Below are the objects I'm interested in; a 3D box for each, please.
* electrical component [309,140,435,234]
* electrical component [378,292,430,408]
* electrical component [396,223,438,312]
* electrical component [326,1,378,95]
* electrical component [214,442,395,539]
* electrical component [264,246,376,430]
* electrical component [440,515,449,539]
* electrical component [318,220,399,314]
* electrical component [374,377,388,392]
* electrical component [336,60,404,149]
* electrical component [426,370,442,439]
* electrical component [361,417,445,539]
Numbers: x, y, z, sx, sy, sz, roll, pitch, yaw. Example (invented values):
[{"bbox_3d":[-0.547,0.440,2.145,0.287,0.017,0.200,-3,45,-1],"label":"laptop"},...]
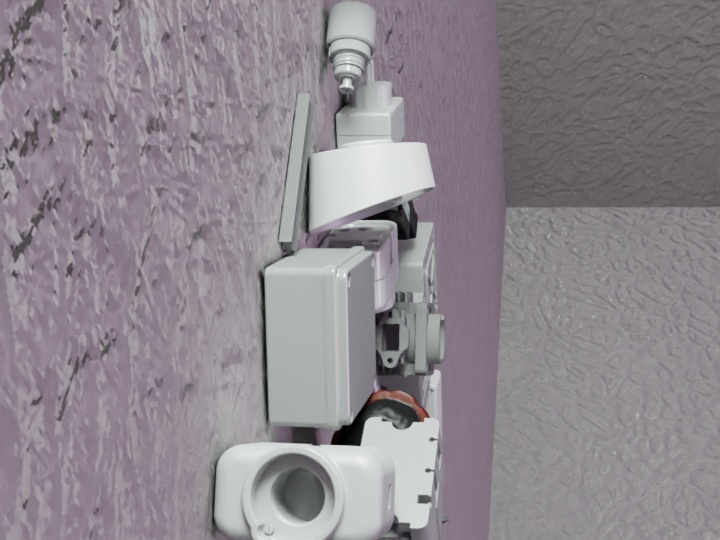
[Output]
[{"bbox_3d":[0.007,-0.064,0.813,0.099,0.099,0.064,-13,97,-79],"label":"electrical component"},{"bbox_3d":[0.034,0.084,1.059,0.078,0.057,0.113,-72,160,-57],"label":"electrical component"},{"bbox_3d":[0.049,0.017,1.133,0.108,0.056,0.108,-69,157,-62],"label":"electrical component"},{"bbox_3d":[-0.008,-0.179,0.867,0.040,0.040,0.078,63,30,-68],"label":"electrical component"},{"bbox_3d":[-0.031,0.127,0.609,0.059,0.095,0.053,35,56,-77],"label":"electrical component"},{"bbox_3d":[-0.026,0.043,0.741,0.109,0.056,0.108,-38,128,-76],"label":"electrical component"},{"bbox_3d":[0.041,0.251,1.065,0.063,0.079,0.121,63,3,16],"label":"electrical component"},{"bbox_3d":[0.000,0.000,0.881,0.095,0.054,0.059,-60,149,-69],"label":"electrical component"},{"bbox_3d":[0.011,0.122,0.977,0.048,0.048,0.062,-58,140,-70],"label":"electrical component"},{"bbox_3d":[0.009,-0.144,0.940,0.083,0.047,0.075,-61,151,-69],"label":"electrical component"},{"bbox_3d":[0.056,0.158,1.167,0.061,0.062,0.096,-54,143,-72],"label":"electrical component"},{"bbox_3d":[0.025,0.146,0.689,0.089,0.050,0.055,-77,163,-50],"label":"electrical component"}]
